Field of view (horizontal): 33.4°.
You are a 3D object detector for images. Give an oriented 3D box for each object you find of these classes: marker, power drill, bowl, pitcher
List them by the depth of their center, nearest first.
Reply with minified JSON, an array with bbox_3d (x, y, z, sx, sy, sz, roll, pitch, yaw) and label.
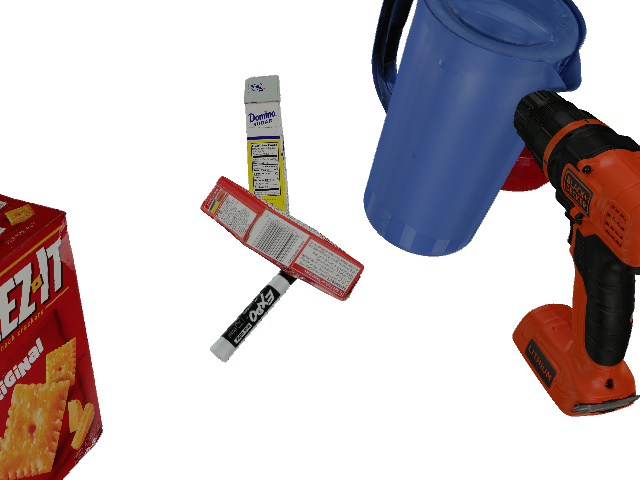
[{"bbox_3d":[0.173,0.009,0.722,0.057,0.188,0.184,-9,34,-11],"label":"power drill"},{"bbox_3d":[0.109,-0.109,0.900,0.145,0.149,0.243,11,-45,-8],"label":"pitcher"},{"bbox_3d":[-0.054,0.060,0.969,0.020,0.121,0.020,37,-17,14],"label":"marker"},{"bbox_3d":[0.220,-0.099,1.257,0.162,0.055,0.162,5,23,-2],"label":"bowl"}]

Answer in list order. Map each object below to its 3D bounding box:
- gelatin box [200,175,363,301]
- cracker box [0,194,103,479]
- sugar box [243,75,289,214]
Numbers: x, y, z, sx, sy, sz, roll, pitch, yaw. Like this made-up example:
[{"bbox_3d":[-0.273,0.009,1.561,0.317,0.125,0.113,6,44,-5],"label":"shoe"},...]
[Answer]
[{"bbox_3d":[-0.025,-0.001,0.686,0.089,0.030,0.073,31,3,-34],"label":"gelatin box"},{"bbox_3d":[-0.235,0.101,0.759,0.072,0.214,0.164,12,35,20],"label":"cracker box"},{"bbox_3d":[-0.063,-0.092,1.229,0.048,0.176,0.093,-5,26,0],"label":"sugar box"}]
